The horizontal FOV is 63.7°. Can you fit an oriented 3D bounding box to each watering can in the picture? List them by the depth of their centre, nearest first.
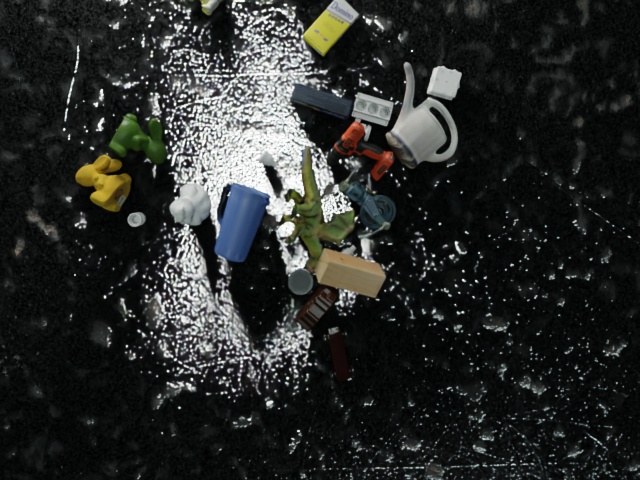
[{"bbox_3d":[0.308,-0.381,1.680,0.224,0.105,0.344,-41,110,0],"label":"watering can"}]

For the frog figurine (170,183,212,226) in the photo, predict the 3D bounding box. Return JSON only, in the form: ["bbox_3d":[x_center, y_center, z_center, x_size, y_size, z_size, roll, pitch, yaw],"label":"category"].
[{"bbox_3d":[-0.413,-0.113,1.648,0.123,0.160,0.137,-1,96,-5],"label":"frog figurine"}]

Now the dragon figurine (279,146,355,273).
[{"bbox_3d":[0.005,-0.087,1.720,0.242,0.123,0.408,13,96,-22],"label":"dragon figurine"}]
